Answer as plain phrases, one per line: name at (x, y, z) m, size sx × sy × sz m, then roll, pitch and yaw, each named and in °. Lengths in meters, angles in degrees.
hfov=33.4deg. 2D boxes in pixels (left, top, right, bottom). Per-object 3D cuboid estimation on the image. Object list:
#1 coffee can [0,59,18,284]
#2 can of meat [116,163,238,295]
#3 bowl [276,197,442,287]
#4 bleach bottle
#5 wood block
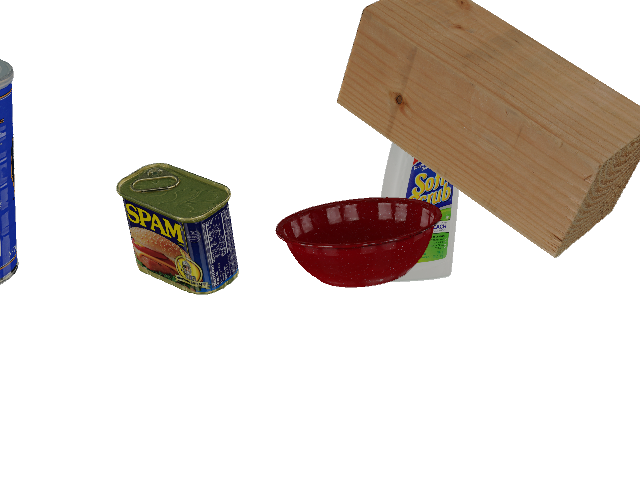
coffee can at (-0.254, -0.046, 0.706) m, size 0.103 × 0.140 × 0.103 m, roll 4°, pitch 22°, yaw -2°
can of meat at (-0.120, -0.009, 0.915) m, size 0.102 × 0.084 × 0.057 m, roll 21°, pitch 43°, yaw 34°
bowl at (0.040, 0.005, 1.036) m, size 0.162 × 0.055 × 0.162 m, roll -6°, pitch 16°, yaw 2°
bleach bottle at (0.116, -0.079, 1.278) m, size 0.102 × 0.251 × 0.068 m, roll -4°, pitch 18°, yaw -18°
wood block at (0.124, -0.094, 0.776) m, size 0.206 × 0.091 × 0.090 m, roll 38°, pitch 46°, yaw 22°
